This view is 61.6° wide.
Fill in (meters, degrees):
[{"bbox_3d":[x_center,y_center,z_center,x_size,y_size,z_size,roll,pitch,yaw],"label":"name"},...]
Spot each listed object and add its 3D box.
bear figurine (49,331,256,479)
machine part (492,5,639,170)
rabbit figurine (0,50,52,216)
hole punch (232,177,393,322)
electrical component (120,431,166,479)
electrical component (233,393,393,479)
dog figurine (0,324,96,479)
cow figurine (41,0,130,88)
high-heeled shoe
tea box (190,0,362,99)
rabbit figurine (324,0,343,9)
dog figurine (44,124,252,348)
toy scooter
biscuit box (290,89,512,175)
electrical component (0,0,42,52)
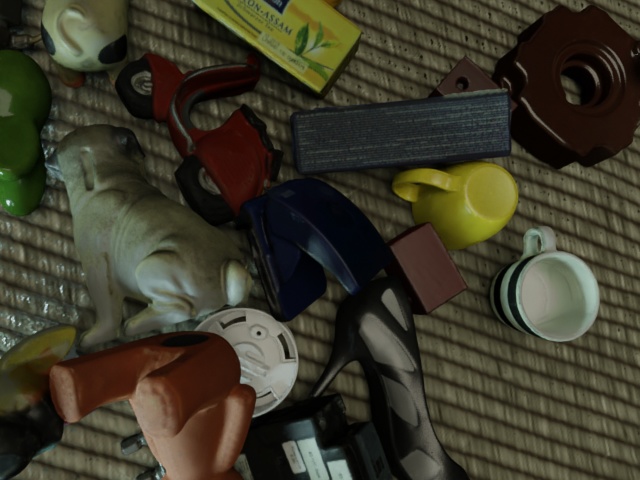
[{"bbox_3d":[-0.112,0.174,0.411,0.120,0.132,0.195,3,96,25],"label":"bear figurine"},{"bbox_3d":[0.282,-0.169,0.593,0.179,0.056,0.179,1,83,-9],"label":"machine part"},{"bbox_3d":[-0.303,-0.098,0.456,0.159,0.121,0.170,47,64,5],"label":"rabbit figurine"},{"bbox_3d":[-0.001,-0.001,0.478,0.092,0.142,0.115,-18,96,28],"label":"hole punch"},{"bbox_3d":[-0.132,0.186,0.496,0.094,0.021,0.063,-24,88,-13],"label":"electrical component"},{"bbox_3d":[-0.008,0.201,0.467,0.134,0.058,0.115,-19,90,27],"label":"electrical component"},{"bbox_3d":[-0.291,0.122,0.411,0.219,0.192,0.108,-17,118,-21],"label":"dog figurine"},{"bbox_3d":[-0.209,-0.248,0.482,0.085,0.127,0.194,3,85,-12],"label":"cow figurine"},{"bbox_3d":[0.104,0.154,0.510,0.249,0.086,0.145,41,77,0],"label":"high-heeled shoe"},{"bbox_3d":[-0.046,-0.214,0.513,0.169,0.098,0.068,34,100,-6],"label":"tea box"},{"bbox_3d":[-0.001,-0.324,0.537,0.162,0.122,0.173,12,100,-6],"label":"rabbit figurine"},{"bbox_3d":[-0.142,-0.023,0.448,0.172,0.121,0.190,-15,87,19],"label":"dog figurine"},{"bbox_3d":[-0.094,-0.111,0.514,0.135,0.075,0.184,-32,88,-19],"label":"toy scooter"},{"bbox_3d":[0.074,-0.102,0.518,0.203,0.059,0.062,-4,100,4],"label":"biscuit box"},{"bbox_3d":[-0.302,-0.221,0.507,0.078,0.045,0.102,-8,81,18],"label":"electrical component"}]
